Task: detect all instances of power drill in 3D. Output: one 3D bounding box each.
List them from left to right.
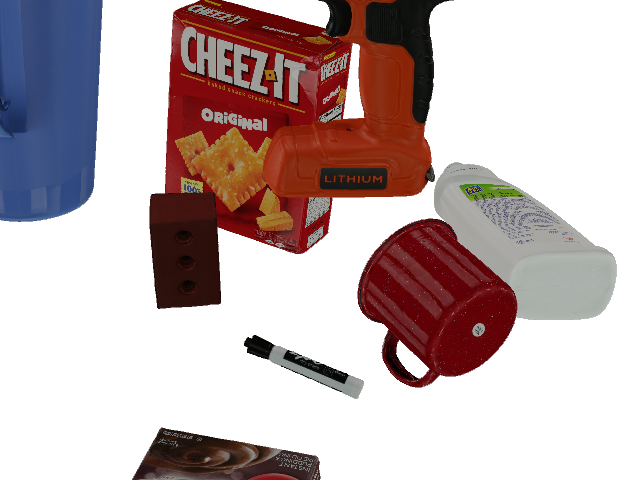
[{"bbox_3d":[0.009,-0.115,0.627,0.184,0.188,0.057,0,37,-9],"label":"power drill"}]

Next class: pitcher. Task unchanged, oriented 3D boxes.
[{"bbox_3d":[-0.225,-0.136,0.782,0.145,0.243,0.148,27,34,36],"label":"pitcher"}]

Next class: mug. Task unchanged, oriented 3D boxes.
[{"bbox_3d":[0.082,0.054,0.776,0.093,0.117,0.082,8,26,-43],"label":"mug"}]

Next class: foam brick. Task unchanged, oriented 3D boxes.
[{"bbox_3d":[-0.107,0.007,0.848,0.053,0.078,0.051,-4,27,-5],"label":"foam brick"}]

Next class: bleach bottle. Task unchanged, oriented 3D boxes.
[{"bbox_3d":[0.175,-0.014,1.001,0.102,0.068,0.251,0,26,-13],"label":"bleach bottle"}]

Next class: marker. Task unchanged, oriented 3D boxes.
[{"bbox_3d":[-0.017,0.119,1.019,0.121,0.020,0.020,22,4,11],"label":"marker"}]

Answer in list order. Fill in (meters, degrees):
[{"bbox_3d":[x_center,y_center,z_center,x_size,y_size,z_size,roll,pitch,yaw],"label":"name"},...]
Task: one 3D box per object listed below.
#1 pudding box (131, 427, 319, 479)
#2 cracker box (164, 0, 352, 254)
[{"bbox_3d":[-0.065,0.168,0.673,0.113,0.039,0.090,6,30,12],"label":"pudding box"},{"bbox_3d":[-0.066,-0.110,1.040,0.164,0.214,0.072,20,32,21],"label":"cracker box"}]
